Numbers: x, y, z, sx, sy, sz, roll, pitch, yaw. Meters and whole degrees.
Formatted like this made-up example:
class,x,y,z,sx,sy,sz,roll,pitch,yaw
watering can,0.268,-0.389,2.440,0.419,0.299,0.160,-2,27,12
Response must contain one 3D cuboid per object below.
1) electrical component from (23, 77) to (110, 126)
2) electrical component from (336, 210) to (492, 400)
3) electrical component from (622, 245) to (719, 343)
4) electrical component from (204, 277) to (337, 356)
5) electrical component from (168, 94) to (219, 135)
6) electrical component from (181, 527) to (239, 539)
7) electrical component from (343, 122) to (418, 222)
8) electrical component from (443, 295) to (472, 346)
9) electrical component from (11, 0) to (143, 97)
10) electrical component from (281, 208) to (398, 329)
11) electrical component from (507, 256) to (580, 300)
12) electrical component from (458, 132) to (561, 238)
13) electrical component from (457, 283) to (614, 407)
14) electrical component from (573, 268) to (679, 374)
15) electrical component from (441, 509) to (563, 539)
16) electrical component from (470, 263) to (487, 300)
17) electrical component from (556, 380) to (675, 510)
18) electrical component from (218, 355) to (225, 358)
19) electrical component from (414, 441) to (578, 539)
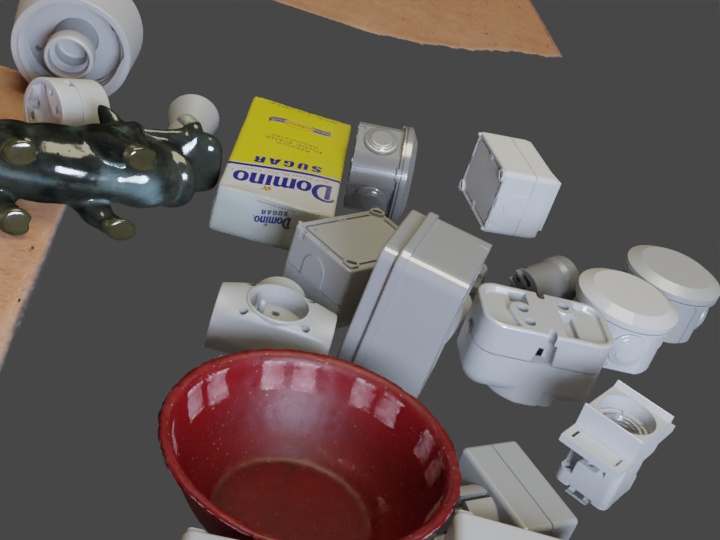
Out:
class,x,y,z,sx,sy,sz,roll,pitch,yaw
electrical component,-0.233,-0.126,0.857,0.055,0.055,0.047,38,31,29
electrical component,0.032,0.027,0.693,0.057,0.113,0.078,26,31,7
electrical component,0.252,0.018,0.890,0.080,0.051,0.080,14,31,-8
electrical component,-0.056,0.030,0.707,0.077,0.044,0.079,16,30,-4
electrical component,-0.143,-0.113,0.898,0.044,0.044,0.065,14,35,-9
electrical component,-0.054,0.162,0.474,0.096,0.061,0.061,14,30,-8
electrical component,0.017,-0.083,0.900,0.051,0.080,0.080,11,30,-2
electrical component,0.054,0.033,0.770,0.040,0.040,0.046,26,37,13
electrical component,-0.242,-0.192,0.912,0.108,0.108,0.060,12,37,-12
electrical component,0.000,0.000,0.770,0.096,0.061,0.062,-13,42,-42
electrical component,0.146,0.012,0.855,0.046,0.040,0.040,-13,42,-35
electrical component,0.135,-0.080,0.976,0.061,0.061,0.096,8,32,-18
electrical component,0.119,0.054,0.750,0.095,0.059,0.053,13,31,-11
electrical component,0.199,0.038,0.829,0.080,0.051,0.080,14,30,-8
electrical component,0.070,0.168,0.532,0.096,0.061,0.061,16,30,-4
electrical component,0.066,0.001,0.833,0.061,0.035,0.035,22,30,10
electrical component,0.157,0.111,0.673,0.042,0.063,0.081,34,33,28
electrical component,-0.059,0.067,0.656,0.061,0.035,0.035,18,30,4
electrical component,0.066,0.137,0.596,0.077,0.047,0.065,-2,36,-31
